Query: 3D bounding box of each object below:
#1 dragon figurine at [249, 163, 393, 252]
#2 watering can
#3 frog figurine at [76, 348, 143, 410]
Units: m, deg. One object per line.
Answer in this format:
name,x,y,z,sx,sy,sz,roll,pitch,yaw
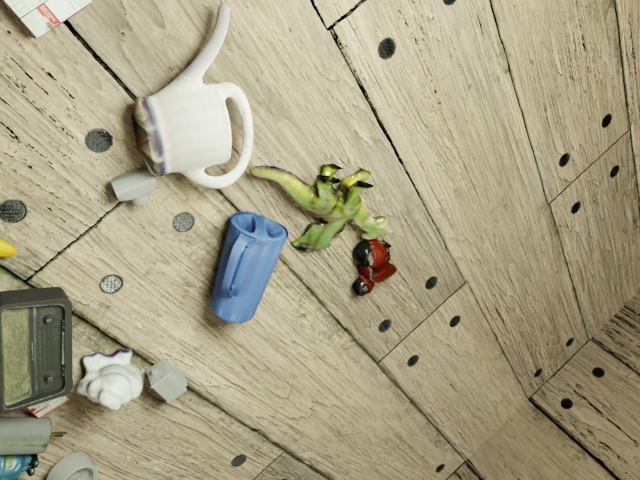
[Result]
dragon figurine,0.004,-0.062,1.238,0.410,0.125,0.238,4,123,-24
watering can,-0.239,-0.250,0.964,0.226,0.105,0.341,-17,120,-23
frog figurine,-0.451,0.322,1.118,0.136,0.162,0.122,23,105,-39
